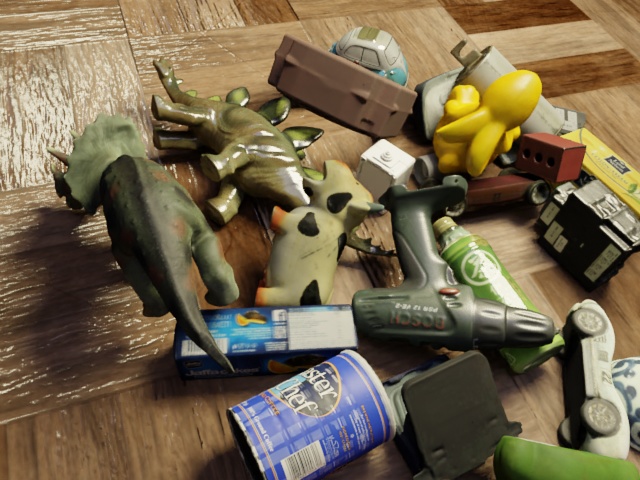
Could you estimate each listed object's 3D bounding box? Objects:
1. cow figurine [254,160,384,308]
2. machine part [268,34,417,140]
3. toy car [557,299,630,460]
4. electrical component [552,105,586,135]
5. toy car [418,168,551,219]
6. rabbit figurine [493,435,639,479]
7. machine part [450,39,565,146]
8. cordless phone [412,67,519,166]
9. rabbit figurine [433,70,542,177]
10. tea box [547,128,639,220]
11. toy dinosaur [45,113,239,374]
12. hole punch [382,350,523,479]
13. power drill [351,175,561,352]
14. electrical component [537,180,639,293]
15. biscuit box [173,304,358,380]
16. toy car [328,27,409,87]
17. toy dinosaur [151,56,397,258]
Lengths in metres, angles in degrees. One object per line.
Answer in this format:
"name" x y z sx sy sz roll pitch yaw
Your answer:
"cow figurine" -0.001 -0.002 0.655 0.127 0.085 0.194 13 92 -8
"machine part" 0.036 -0.230 0.825 0.202 0.087 0.201 28 18 13
"toy car" 0.313 0.163 0.625 0.056 0.073 0.202 11 52 5
"electrical component" 0.420 -0.202 0.936 0.075 0.047 0.119 18 54 5
"toy car" 0.240 -0.067 0.795 0.202 0.053 0.089 -10 27 -14
"rabbit figurine" 0.207 0.274 0.485 0.159 0.121 0.170 23 70 -38
"machine part" 0.298 -0.218 0.845 0.243 0.079 0.079 39 53 -11
"cordless phone" 0.242 -0.188 0.890 0.146 0.088 0.184 -25 79 -25
"rabbit figurine" 0.228 -0.169 0.751 0.162 0.173 0.122 -42 91 -28
"tea box" 0.414 -0.074 0.807 0.068 0.098 0.170 -21 56 -21
"toy dinosaur" -0.193 -0.028 0.592 0.131 0.192 0.405 -37 36 -17
"hole punch" 0.130 0.188 0.586 0.142 0.092 0.115 -17 87 -23
"power drill" 0.153 0.031 0.650 0.232 0.086 0.207 -7 76 16
"electrical component" 0.369 -0.014 0.742 0.058 0.114 0.134 -22 61 -25
"biscuit box" -0.062 0.117 0.616 0.203 0.062 0.059 -1 54 -8
"toy car" 0.085 -0.320 0.945 0.162 0.102 0.109 22 52 7
"toy dinosaur" -0.086 -0.115 0.766 0.198 0.105 0.472 -31 71 -32
